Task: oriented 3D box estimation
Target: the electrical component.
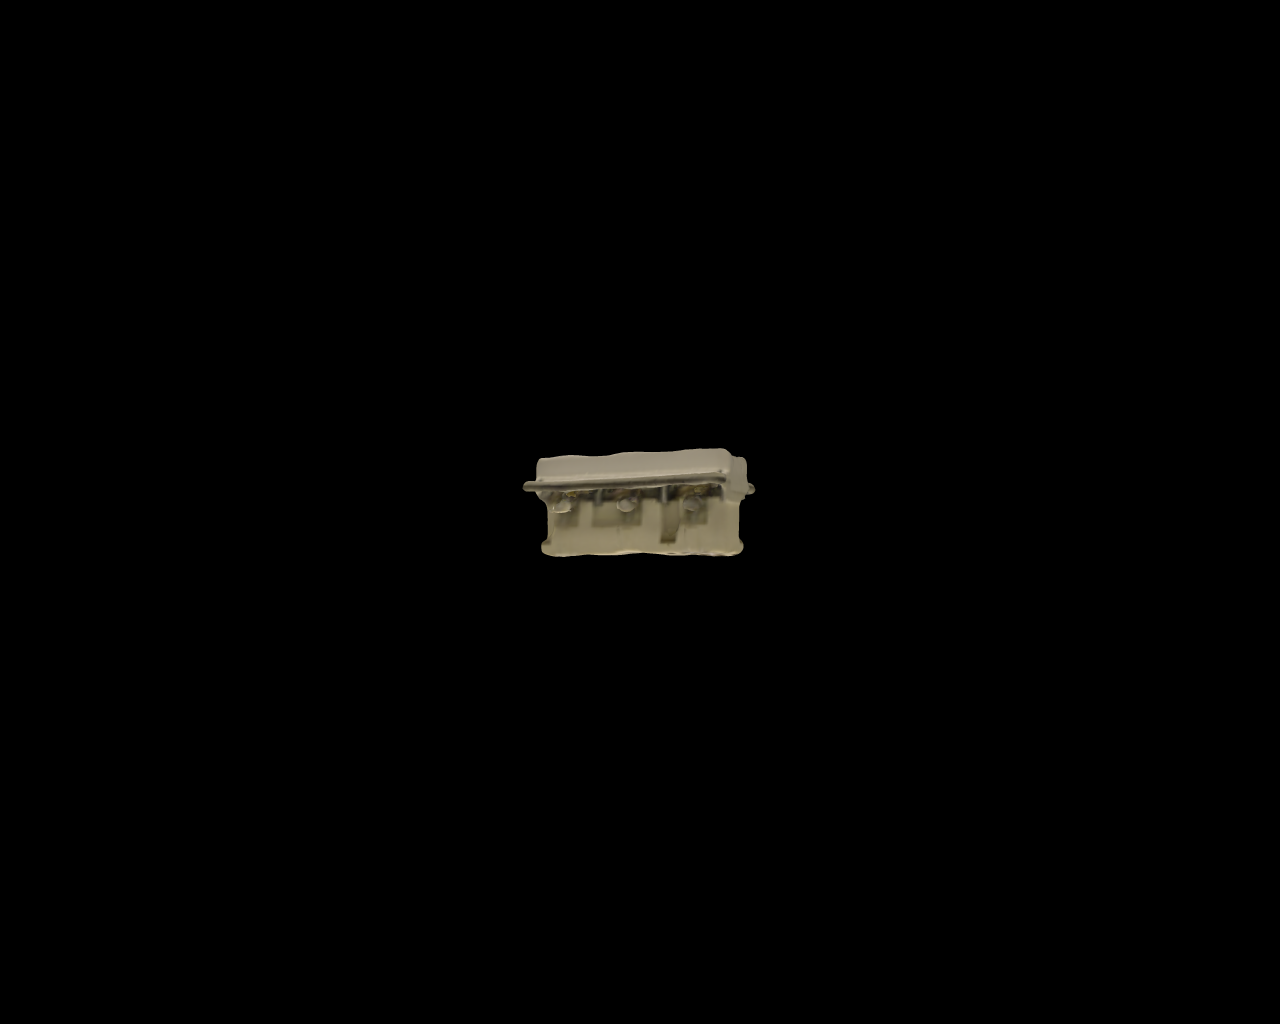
[{"bbox_3d":[0.001,-0.003,0.650,0.121,0.063,0.079,-1,-4,20],"label":"electrical component"}]
